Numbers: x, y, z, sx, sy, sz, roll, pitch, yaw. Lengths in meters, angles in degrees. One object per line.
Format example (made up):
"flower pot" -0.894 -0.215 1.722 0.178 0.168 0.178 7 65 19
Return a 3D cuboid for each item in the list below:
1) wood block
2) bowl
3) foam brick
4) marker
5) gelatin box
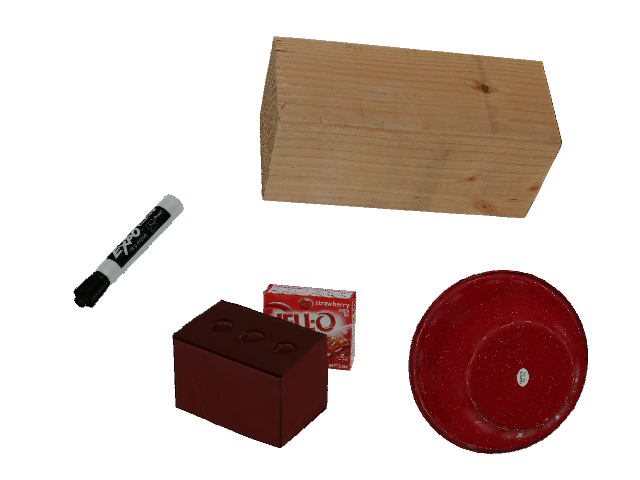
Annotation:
"wood block" 0.062 -0.084 0.801 0.206 0.091 0.090 4 -37 -9
"bowl" 0.158 0.108 0.893 0.162 0.162 0.055 0 6 -10
"foam brick" -0.041 0.077 0.627 0.078 0.051 0.052 16 28 26
"marker" -0.149 0.008 0.830 0.020 0.020 0.121 0 40 42
"gelatin box" -0.011 0.084 1.030 0.089 0.073 0.030 4 15 10
